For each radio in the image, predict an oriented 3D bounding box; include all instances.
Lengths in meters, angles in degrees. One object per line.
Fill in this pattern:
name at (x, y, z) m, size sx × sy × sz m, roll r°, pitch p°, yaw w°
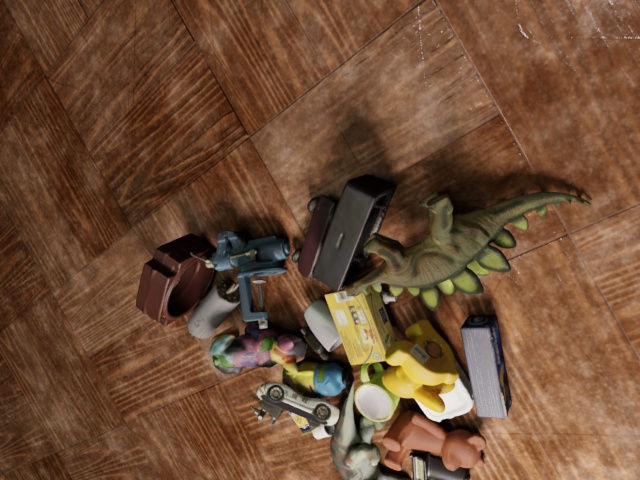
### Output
radio at (0.071, -0.018, 1.104) m, size 0.073 × 0.131 × 0.229 m, roll 30°, pitch 118°, yaw 18°

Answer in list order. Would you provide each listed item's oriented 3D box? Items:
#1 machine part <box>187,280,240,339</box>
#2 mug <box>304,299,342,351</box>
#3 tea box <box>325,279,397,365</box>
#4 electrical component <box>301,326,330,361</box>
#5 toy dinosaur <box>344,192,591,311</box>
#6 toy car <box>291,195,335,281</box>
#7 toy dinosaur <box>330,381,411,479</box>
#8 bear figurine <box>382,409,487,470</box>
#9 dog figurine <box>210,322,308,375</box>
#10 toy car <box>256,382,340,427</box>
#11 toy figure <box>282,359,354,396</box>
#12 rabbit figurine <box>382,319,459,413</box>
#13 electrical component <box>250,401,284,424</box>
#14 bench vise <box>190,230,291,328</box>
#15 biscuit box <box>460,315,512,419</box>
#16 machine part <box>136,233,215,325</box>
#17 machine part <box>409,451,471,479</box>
machine part at (-0.276, 0.181, 1.395) m, size 0.079 × 0.079 × 0.243 m, roll 48°, pitch 122°, yaw 8°
mug at (0.014, 0.195, 1.245) m, size 0.107 × 0.081 × 0.109 m, roll 48°, pitch 148°, yaw 17°
tea box at (0.090, 0.173, 1.149) m, size 0.098 × 0.068 × 0.169 m, roll -14°, pitch 100°, yaw 34°
electrical component at (-0.012, 0.247, 1.280) m, size 0.021 × 0.063 × 0.094 m, roll -39°, pitch 73°, yaw -6°
toy dinosaur at (0.247, 0.007, 1.003) m, size 0.471 × 0.105 × 0.198 m, roll -32°, pitch 99°, yaw 22°
toy car at (-0.002, -0.004, 1.197) m, size 0.089 × 0.053 × 0.202 m, roll 38°, pitch 122°, yaw 37°
toy dinosaur at (0.088, 0.528, 1.285) m, size 0.192 × 0.131 × 0.404 m, roll -19°, pitch 90°, yaw 32°
bear figurine at (0.250, 0.452, 1.161) m, size 0.196 × 0.132 × 0.120 m, roll 20°, pitch 136°, yaw 28°
dog figurine at (-0.139, 0.267, 1.284) m, size 0.219 × 0.191 × 0.108 m, roll 1°, pitch 100°, yaw 52°
toy car at (-0.053, 0.381, 1.254) m, size 0.202 × 0.056 × 0.073 m, roll 23°, pitch 146°, yaw -3°
toy figure at (-0.006, 0.330, 1.292) m, size 0.180 × 0.089 × 0.082 m, roll -7°, pitch 103°, yaw 22°
rabbit figurine at (0.197, 0.263, 1.079) m, size 0.162 × 0.122 × 0.173 m, roll 38°, pitch 134°, yaw 3°
electrical component at (-0.134, 0.435, 1.417) m, size 0.078 × 0.045 × 0.102 m, roll 40°, pitch 121°, yaw 15°
bench vise at (-0.169, 0.090, 1.264) m, size 0.224 × 0.129 × 0.240 m, roll -9°, pitch 82°, yaw 8°
biscuit box at (0.337, 0.254, 1.083) m, size 0.063 × 0.059 × 0.202 m, roll -6°, pitch 103°, yaw 32°
machine part at (-0.350, 0.098, 1.338) m, size 0.087 × 0.201 × 0.201 m, roll 31°, pitch 118°, yaw 15°
machine part at (0.273, 0.529, 1.223) m, size 0.139 × 0.039 × 0.084 m, roll -2°, pitch 96°, yaw 32°
